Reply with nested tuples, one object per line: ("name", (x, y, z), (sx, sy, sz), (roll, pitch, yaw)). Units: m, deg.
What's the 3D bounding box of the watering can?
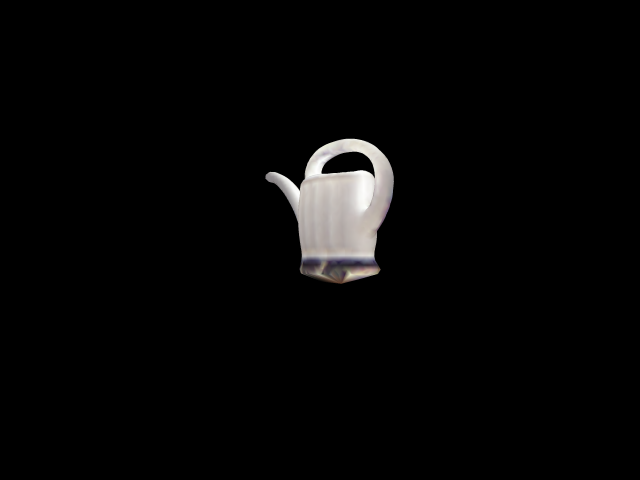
("watering can", (0.003, -0.043, 0.850), (0.104, 0.225, 0.346), (3, -4, -33))
